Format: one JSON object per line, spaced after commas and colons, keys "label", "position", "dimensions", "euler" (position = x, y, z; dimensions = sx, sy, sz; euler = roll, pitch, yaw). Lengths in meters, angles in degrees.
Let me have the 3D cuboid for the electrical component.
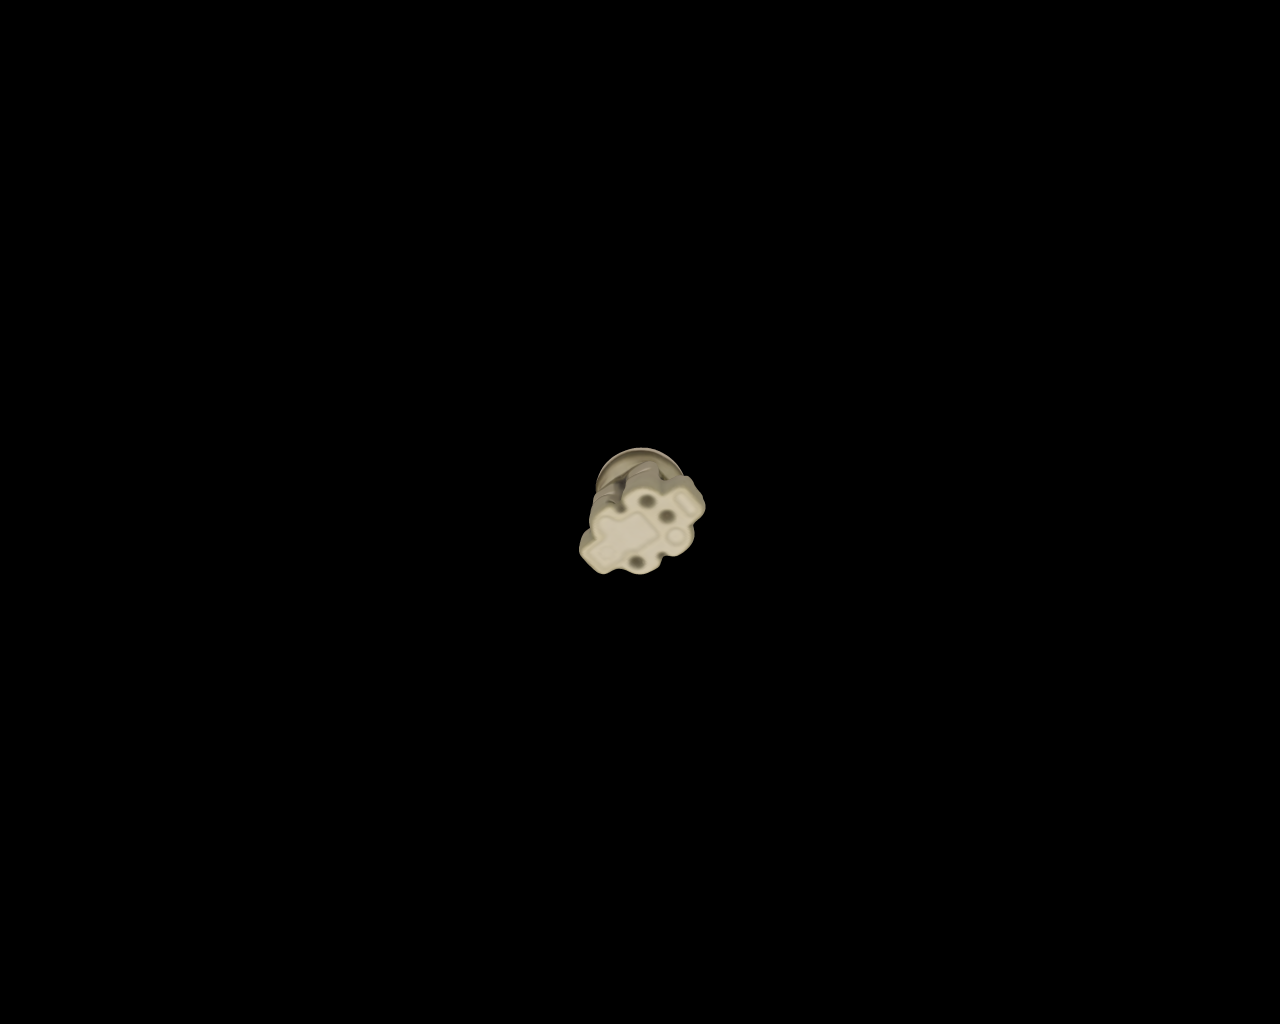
{"label": "electrical component", "position": [0.001, -0.003, 0.650], "dimensions": [0.078, 0.058, 0.057], "euler": [-32, 26, 18]}
